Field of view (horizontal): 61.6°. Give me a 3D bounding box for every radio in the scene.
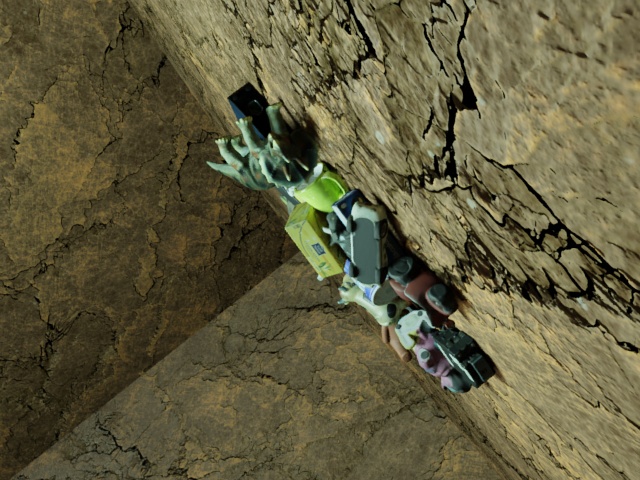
[{"bbox_3d":[-0.135,-0.283,1.363,0.230,0.073,0.131,48,173,20],"label":"radio"}]

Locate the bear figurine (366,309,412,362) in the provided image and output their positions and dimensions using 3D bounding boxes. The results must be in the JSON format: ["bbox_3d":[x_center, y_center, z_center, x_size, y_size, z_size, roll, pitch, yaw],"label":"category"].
[{"bbox_3d":[0.227,0.239,1.563,0.132,0.120,0.195,40,162,49],"label":"bear figurine"}]

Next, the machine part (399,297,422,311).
[{"bbox_3d":[0.231,0.168,1.455,0.139,0.039,0.084,48,168,46],"label":"machine part"}]

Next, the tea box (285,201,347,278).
[{"bbox_3d":[-0.003,-0.004,1.289,0.169,0.068,0.098,52,-146,-27],"label":"tea box"}]

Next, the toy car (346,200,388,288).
[{"bbox_3d":[0.097,0.014,1.073,0.074,0.056,0.201,12,130,22],"label":"toy car"}]

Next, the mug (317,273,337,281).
[{"bbox_3d":[0.027,0.056,1.429,0.081,0.109,0.107,38,168,2],"label":"mug"}]

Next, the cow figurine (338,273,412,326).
[{"bbox_3d":[0.132,0.152,1.411,0.195,0.127,0.085,42,146,34],"label":"cow figurine"}]

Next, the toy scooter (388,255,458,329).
[{"bbox_3d":[0.212,0.113,1.066,0.184,0.075,0.135,38,166,51],"label":"toy scooter"}]

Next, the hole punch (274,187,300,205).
[{"bbox_3d":[-0.056,-0.144,1.443,0.142,0.092,0.116,46,177,-14],"label":"hole punch"}]

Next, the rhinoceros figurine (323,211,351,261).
[{"bbox_3d":[0.074,-0.004,1.242,0.112,0.073,0.190,18,157,33],"label":"rhinoceros figurine"}]

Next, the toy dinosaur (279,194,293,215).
[{"bbox_3d":[-0.059,-0.106,1.737,0.198,0.105,0.471,55,165,15],"label":"toy dinosaur"}]

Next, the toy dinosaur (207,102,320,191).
[{"bbox_3d":[-0.136,-0.178,1.236,0.405,0.131,0.192,-23,93,59],"label":"toy dinosaur"}]

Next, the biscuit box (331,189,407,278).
[{"bbox_3d":[0.111,-0.012,1.141,0.202,0.063,0.059,52,174,-9],"label":"biscuit box"}]

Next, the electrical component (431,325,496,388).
[{"bbox_3d":[0.321,0.257,1.183,0.114,0.058,0.134,52,175,-23],"label":"electrical component"}]

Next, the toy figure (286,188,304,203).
[{"bbox_3d":[-0.013,-0.113,1.345,0.180,0.082,0.089,38,-152,-5],"label":"toy figure"}]

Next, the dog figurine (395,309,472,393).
[{"bbox_3d":[0.299,0.291,1.356,0.192,0.108,0.219,44,173,49],"label":"dog figurine"}]
